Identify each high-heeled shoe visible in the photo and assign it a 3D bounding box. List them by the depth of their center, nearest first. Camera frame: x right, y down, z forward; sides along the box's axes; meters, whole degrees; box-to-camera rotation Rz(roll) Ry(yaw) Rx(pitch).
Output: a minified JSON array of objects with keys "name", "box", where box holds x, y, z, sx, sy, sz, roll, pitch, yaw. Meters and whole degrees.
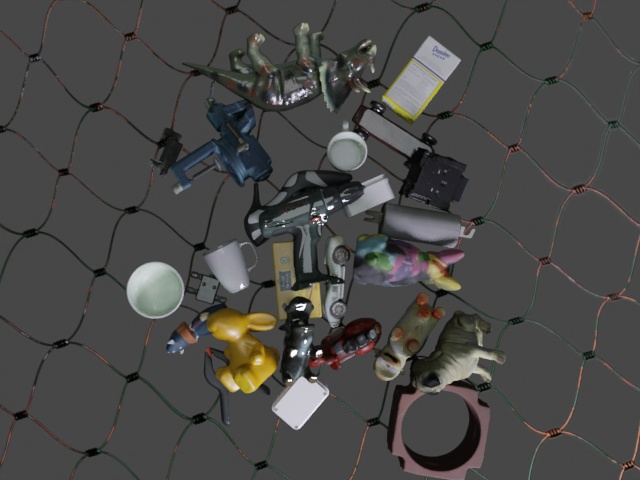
[{"name":"high-heeled shoe","box":[-0.047,-0.069,1.170,0.249,0.086,0.145,-7,83,8]}]

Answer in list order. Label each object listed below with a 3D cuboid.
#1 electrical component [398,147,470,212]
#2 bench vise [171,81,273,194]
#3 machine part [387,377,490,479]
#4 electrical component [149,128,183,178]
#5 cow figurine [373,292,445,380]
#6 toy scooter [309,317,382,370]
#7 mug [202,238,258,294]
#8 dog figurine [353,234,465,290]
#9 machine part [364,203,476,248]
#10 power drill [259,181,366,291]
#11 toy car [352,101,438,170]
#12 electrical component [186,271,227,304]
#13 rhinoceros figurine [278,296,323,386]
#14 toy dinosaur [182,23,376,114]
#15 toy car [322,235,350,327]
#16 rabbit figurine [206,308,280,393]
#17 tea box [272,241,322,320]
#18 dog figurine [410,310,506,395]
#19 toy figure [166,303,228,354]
[{"name":"electrical component","box":[0.256,-0.129,1.173,0.134,0.058,0.114,15,104,-19]},{"name":"bench vise","box":[-0.225,-0.190,1.151,0.241,0.129,0.223,-35,95,-11]},{"name":"machine part","box":[0.253,0.401,1.168,0.202,0.087,0.201,9,88,0]},{"name":"electrical component","box":[-0.338,-0.192,1.178,0.045,0.078,0.102,24,94,-25]},{"name":"cow figurine","box":[0.181,0.216,1.161,0.085,0.127,0.195,35,72,13]},{"name":"toy scooter","box":[0.053,0.225,1.142,0.184,0.135,0.075,-26,88,-3]},{"name":"mug","box":[-0.186,0.055,1.173,0.109,0.081,0.107,-24,101,-8]},{"name":"dog figurine","box":[0.190,0.051,1.134,0.219,0.191,0.108,5,83,14]},{"name":"machine part","box":[0.217,-0.032,1.181,0.243,0.079,0.079,9,89,-2]},{"name":"power drill","box":[-0.002,-0.003,1.104,0.232,0.086,0.207,-11,90,2]},{"name":"toy car","box":[0.165,-0.230,1.195,0.202,0.053,0.089,30,99,-4]},{"name":"electrical component","box":[-0.248,0.107,1.194,0.094,0.021,0.063,19,88,0]},{"name":"rhinoceros figurine","box":[-0.043,0.208,1.104,0.073,0.112,0.190,-1,114,-16]},{"name":"toy dinosaur","box":[-0.078,-0.347,1.167,0.405,0.131,0.192,-14,89,5]},{"name":"toy car","box":[0.032,0.089,1.175,0.056,0.073,0.201,4,89,-4]},{"name":"rabbit figurine","box":[-0.160,0.211,1.126,0.162,0.122,0.173,-38,97,-27]},{"name":"tea box","box":[-0.049,0.085,1.176,0.098,0.068,0.169,-6,90,-2]},{"name":"dog figurine","box":[0.261,0.229,1.130,0.190,0.172,0.121,-3,125,-18]},{"name":"toy figure","box":[-0.267,0.194,1.172,0.154,0.058,0.064,-29,114,-5]}]
